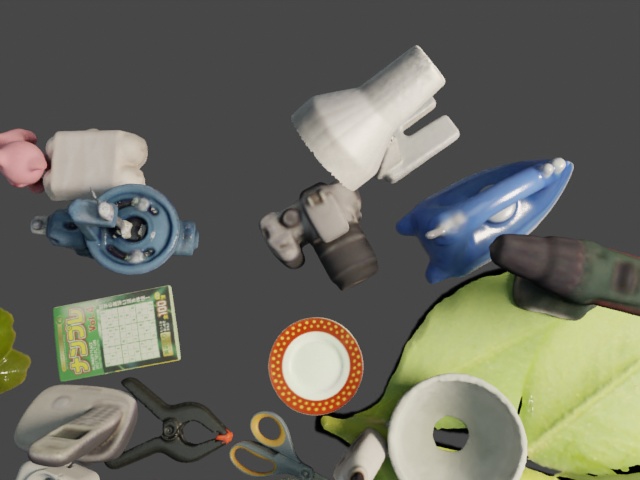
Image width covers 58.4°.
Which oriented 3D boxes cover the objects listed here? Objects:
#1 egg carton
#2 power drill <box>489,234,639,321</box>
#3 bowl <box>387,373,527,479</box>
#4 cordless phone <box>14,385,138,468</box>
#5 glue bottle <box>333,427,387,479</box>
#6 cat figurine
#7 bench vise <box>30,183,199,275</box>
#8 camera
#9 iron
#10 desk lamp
[{"bbox_3d":[-0.326,-0.107,0.835,0.150,0.069,0.107,-1,81,6],"label":"egg carton"},{"bbox_3d":[0.298,0.048,0.676,0.229,0.208,0.076,12,82,8],"label":"power drill"},{"bbox_3d":[0.168,0.251,0.725,0.167,0.075,0.167,-1,81,6],"label":"bowl"},{"bbox_3d":[-0.329,0.240,0.722,0.147,0.185,0.094,2,81,6],"label":"cordless phone"},{"bbox_3d":[0.046,0.273,0.684,0.037,0.173,0.078,41,87,11],"label":"glue bottle"},{"bbox_3d":[-0.437,-0.120,0.824,0.127,0.118,0.067,40,87,10],"label":"cat figurine"},{"bbox_3d":[-0.284,-0.008,0.738,0.207,0.220,0.121,-15,80,4],"label":"bench vise"},{"bbox_3d":[0.007,0.003,0.767,0.143,0.101,0.137,-29,79,1],"label":"camera"},{"bbox_3d":[0.230,-0.051,0.732,0.258,0.141,0.118,-31,79,0],"label":"iron"},{"bbox_3d":[0.077,-0.148,0.726,0.203,0.213,0.118,-35,79,0],"label":"desk lamp"}]
